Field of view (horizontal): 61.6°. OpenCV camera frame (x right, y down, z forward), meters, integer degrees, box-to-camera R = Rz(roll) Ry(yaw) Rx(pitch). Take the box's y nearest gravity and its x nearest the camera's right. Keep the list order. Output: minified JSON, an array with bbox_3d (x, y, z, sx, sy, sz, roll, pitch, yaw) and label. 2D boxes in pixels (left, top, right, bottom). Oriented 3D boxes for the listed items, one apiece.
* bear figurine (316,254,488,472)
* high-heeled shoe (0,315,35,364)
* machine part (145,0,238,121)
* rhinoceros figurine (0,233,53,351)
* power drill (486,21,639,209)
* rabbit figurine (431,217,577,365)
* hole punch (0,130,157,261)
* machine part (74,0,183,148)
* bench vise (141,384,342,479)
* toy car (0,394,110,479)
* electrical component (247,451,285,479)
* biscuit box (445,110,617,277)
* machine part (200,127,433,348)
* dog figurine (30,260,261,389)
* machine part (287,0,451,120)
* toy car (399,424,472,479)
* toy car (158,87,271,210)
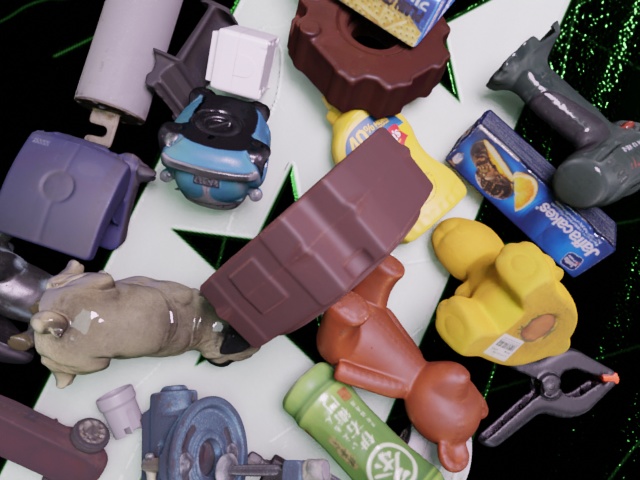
[{"bbox_3d":[0.094,0.125,0.548,0.196,0.131,0.120,35,44,17],"label":"bear figurine"},{"bbox_3d":[-0.438,0.114,0.557,0.249,0.086,0.145,28,93,-1],"label":"high-heeled shoe"},{"bbox_3d":[-0.139,-0.206,0.602,0.039,0.084,0.139,19,71,29],"label":"machine part"},{"bbox_3d":[-0.336,0.029,0.553,0.190,0.112,0.073,36,113,-13],"label":"rhinoceros figurine"},{"bbox_3d":[0.298,-0.140,0.603,0.232,0.086,0.207,-34,86,-34],"label":"power drill"},{"bbox_3d":[0.189,0.037,0.567,0.162,0.173,0.121,14,118,-32],"label":"rabbit figurine"},{"bbox_3d":[-0.259,-0.046,0.554,0.142,0.092,0.115,18,104,2],"label":"hole punch"},{"bbox_3d":[-0.206,-0.218,0.592,0.079,0.079,0.243,15,84,-2],"label":"machine part"},{"bbox_3d":[-0.100,0.250,0.518,0.241,0.128,0.223,-13,60,24],"label":"bench vise"},{"bbox_3d":[-0.315,0.193,0.554,0.202,0.053,0.089,30,109,-9],"label":"toy car"},{"bbox_3d":[-0.049,0.275,0.591,0.094,0.021,0.063,33,85,-1],"label":"electrical component"},{"bbox_3d":[0.238,-0.052,0.604,0.202,0.063,0.059,42,129,1],"label":"biscuit box"},{"bbox_3d":[-0.001,-0.002,0.511,0.087,0.201,0.201,47,129,-6],"label":"machine part"},{"bbox_3d":[-0.156,0.083,0.530,0.191,0.172,0.121,3,96,4],"label":"dog figurine"},{"bbox_3d":[0.056,-0.219,0.590,0.179,0.056,0.179,4,64,-9],"label":"machine part"},{"bbox_3d":[0.103,0.288,0.582,0.073,0.056,0.201,22,85,-1],"label":"toy car"},{"bbox_3d":[-0.110,-0.087,0.571,0.109,0.162,0.102,12,128,-9],"label":"toy car"}]
